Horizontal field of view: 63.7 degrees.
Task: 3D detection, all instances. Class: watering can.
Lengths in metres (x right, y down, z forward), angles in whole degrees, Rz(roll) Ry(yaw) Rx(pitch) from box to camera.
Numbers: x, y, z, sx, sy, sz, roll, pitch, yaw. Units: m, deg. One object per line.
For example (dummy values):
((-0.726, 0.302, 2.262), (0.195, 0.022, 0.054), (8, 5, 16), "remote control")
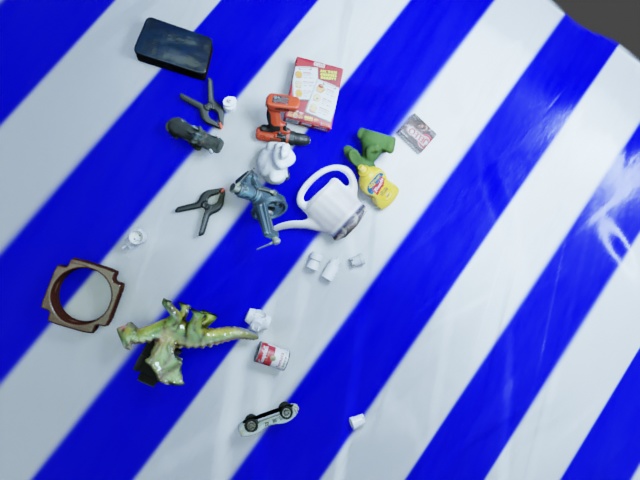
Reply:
((0.005, -0.086, 1.707), (0.224, 0.104, 0.347), (44, 91, 1), "watering can")

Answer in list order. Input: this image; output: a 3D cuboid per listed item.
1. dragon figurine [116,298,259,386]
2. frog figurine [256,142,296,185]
((-0.415, 0.323, 1.576), (0.409, 0.121, 0.245), (24, 76, -8), "dragon figurine")
((-0.142, -0.250, 1.656), (0.123, 0.159, 0.138), (1, 88, -9), "frog figurine")
